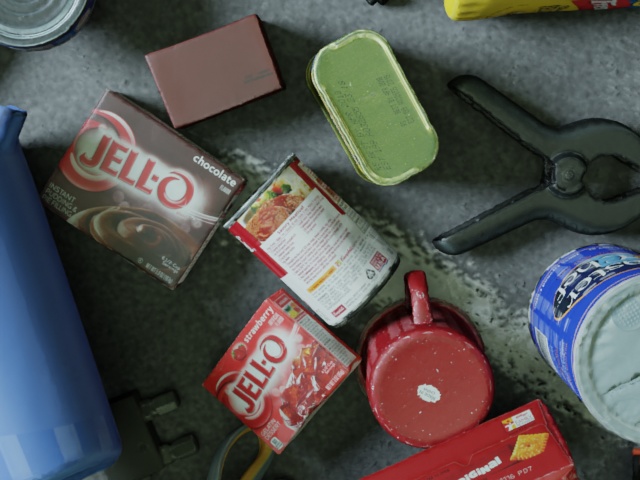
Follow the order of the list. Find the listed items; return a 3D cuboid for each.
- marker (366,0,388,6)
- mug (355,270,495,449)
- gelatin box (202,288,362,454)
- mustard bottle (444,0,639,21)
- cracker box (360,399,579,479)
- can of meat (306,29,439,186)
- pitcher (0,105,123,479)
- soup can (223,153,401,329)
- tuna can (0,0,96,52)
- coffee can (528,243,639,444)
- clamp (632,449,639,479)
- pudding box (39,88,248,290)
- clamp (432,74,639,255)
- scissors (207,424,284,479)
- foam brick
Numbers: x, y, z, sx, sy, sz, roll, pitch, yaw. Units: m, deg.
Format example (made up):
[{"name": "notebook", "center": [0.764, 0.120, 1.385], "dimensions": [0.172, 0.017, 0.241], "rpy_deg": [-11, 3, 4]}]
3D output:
[{"name": "marker", "center": [0.077, -0.200, 0.711], "dimensions": [0.121, 0.020, 0.020], "rpy_deg": [-42, 95, 5]}, {"name": "mug", "center": [0.070, 0.078, 0.713], "dimensions": [0.093, 0.081, 0.117], "rpy_deg": [-3, 97, 0]}, {"name": "gelatin box", "center": [-0.027, 0.089, 0.720], "dimensions": [0.073, 0.030, 0.089], "rpy_deg": [42, 116, 7]}, {"name": "mustard bottle", "center": [0.176, -0.172, 0.672], "dimensions": [0.191, 0.096, 0.058], "rpy_deg": [-2, 94, 2]}, {"name": "cracker box", "center": [0.112, 0.229, 0.700], "dimensions": [0.164, 0.072, 0.213], "rpy_deg": [-25, 121, 3]}, {"name": "can of meat", "center": [0.034, -0.085, 0.692], "dimensions": [0.057, 0.084, 0.102], "rpy_deg": [-29, 96, 3]}, {"name": "pitcher", "center": [-0.223, 0.047, 0.661], "dimensions": [0.144, 0.149, 0.243], "rpy_deg": [-19, 81, -28]}, {"name": "soup can", "center": [-0.005, 0.001, 0.711], "dimensions": [0.102, 0.068, 0.068], "rpy_deg": [44, 95, -5]}, {"name": "tuna can", "center": [-0.182, -0.160, 0.658], "dimensions": [0.086, 0.034, 0.086], "rpy_deg": [-1, 98, -6]}, {"name": "coffee can", "center": [0.197, 0.061, 0.681], "dimensions": [0.103, 0.140, 0.103], "rpy_deg": [0, 97, 0]}, {"name": "clamp", "center": [0.242, 0.247, 0.715], "dimensions": [0.036, 0.164, 0.210], "rpy_deg": [-15, 89, 35]}, {"name": "pudding box", "center": [-0.119, -0.035, 0.720], "dimensions": [0.113, 0.039, 0.090], "rpy_deg": [33, 96, -3]}, {"name": "clamp", "center": [0.158, -0.054, 0.719], "dimensions": [0.171, 0.039, 0.120], "rpy_deg": [-4, 103, -4]}, {"name": "scissors", "center": [-0.066, 0.212, 0.699], "dimensions": [0.016, 0.201, 0.096], "rpy_deg": [-18, 124, 42]}, {"name": "foam brick", "center": [-0.067, -0.110, 0.705], "dimensions": [0.078, 0.051, 0.053], "rpy_deg": [-20, 97, 2]}]
